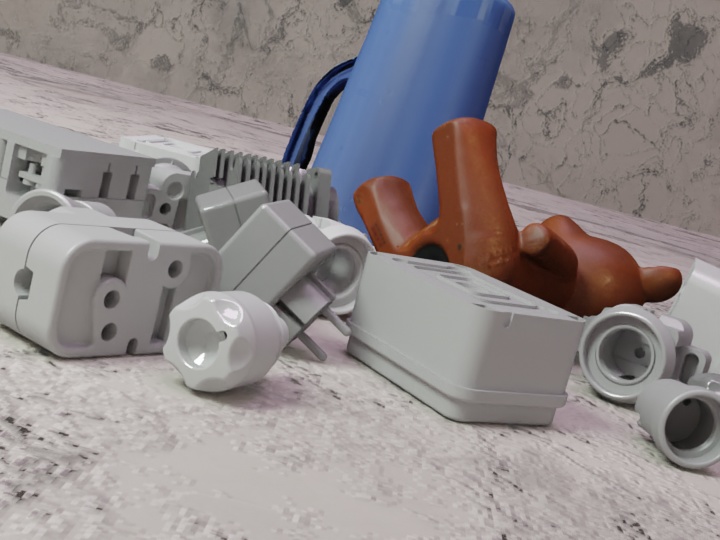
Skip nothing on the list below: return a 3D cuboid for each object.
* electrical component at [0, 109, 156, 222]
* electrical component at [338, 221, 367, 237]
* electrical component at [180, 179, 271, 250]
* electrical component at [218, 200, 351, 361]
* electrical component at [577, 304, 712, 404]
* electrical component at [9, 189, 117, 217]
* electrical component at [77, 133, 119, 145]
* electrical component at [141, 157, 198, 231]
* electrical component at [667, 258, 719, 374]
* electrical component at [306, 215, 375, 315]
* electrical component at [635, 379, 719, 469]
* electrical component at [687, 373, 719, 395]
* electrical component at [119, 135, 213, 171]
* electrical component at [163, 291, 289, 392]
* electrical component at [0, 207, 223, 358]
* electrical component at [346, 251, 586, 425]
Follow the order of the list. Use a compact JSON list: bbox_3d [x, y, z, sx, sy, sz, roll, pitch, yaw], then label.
[{"bbox_3d":[-0.228,-0.066,0.726,0.150,0.061,0.089,19,11,27],"label":"electrical component"},{"bbox_3d":[-0.030,-0.018,0.798,0.081,0.043,0.043,17,10,16],"label":"electrical component"},{"bbox_3d":[-0.084,-0.008,0.618,0.077,0.065,0.047,-17,16,-8],"label":"electrical component"},{"bbox_3d":[-0.038,0.013,0.561,0.077,0.065,0.047,45,13,4],"label":"electrical component"},{"bbox_3d":[0.166,0.051,0.652,0.078,0.058,0.057,20,8,29],"label":"electrical component"},{"bbox_3d":[-0.171,-0.024,0.633,0.044,0.044,0.065,17,5,14],"label":"electrical component"},{"bbox_3d":[-0.223,-0.090,0.926,0.055,0.045,0.045,15,9,4],"label":"electrical component"},{"bbox_3d":[-0.137,-0.050,0.784,0.078,0.058,0.057,7,15,-37],"label":"electrical component"},{"bbox_3d":[0.243,0.040,0.745,0.057,0.078,0.113,26,12,14],"label":"electrical component"},{"bbox_3d":[-0.024,-0.004,0.682,0.078,0.058,0.057,9,8,-34],"label":"electrical component"},{"bbox_3d":[0.165,0.077,0.553,0.040,0.040,0.046,14,4,-5],"label":"electrical component"},{"bbox_3d":[0.218,0.081,0.622,0.061,0.035,0.035,14,9,-19],"label":"electrical component"},{"bbox_3d":[-0.156,-0.075,0.900,0.078,0.057,0.113,15,9,4],"label":"electrical component"},{"bbox_3d":[-0.054,0.030,0.478,0.043,0.043,0.062,19,9,25],"label":"electrical component"},{"bbox_3d":[-0.120,0.005,0.499,0.059,0.053,0.095,21,12,35],"label":"electrical component"},{"bbox_3d":[0.052,0.035,0.569,0.078,0.057,0.113,8,11,-34],"label":"electrical component"}]
